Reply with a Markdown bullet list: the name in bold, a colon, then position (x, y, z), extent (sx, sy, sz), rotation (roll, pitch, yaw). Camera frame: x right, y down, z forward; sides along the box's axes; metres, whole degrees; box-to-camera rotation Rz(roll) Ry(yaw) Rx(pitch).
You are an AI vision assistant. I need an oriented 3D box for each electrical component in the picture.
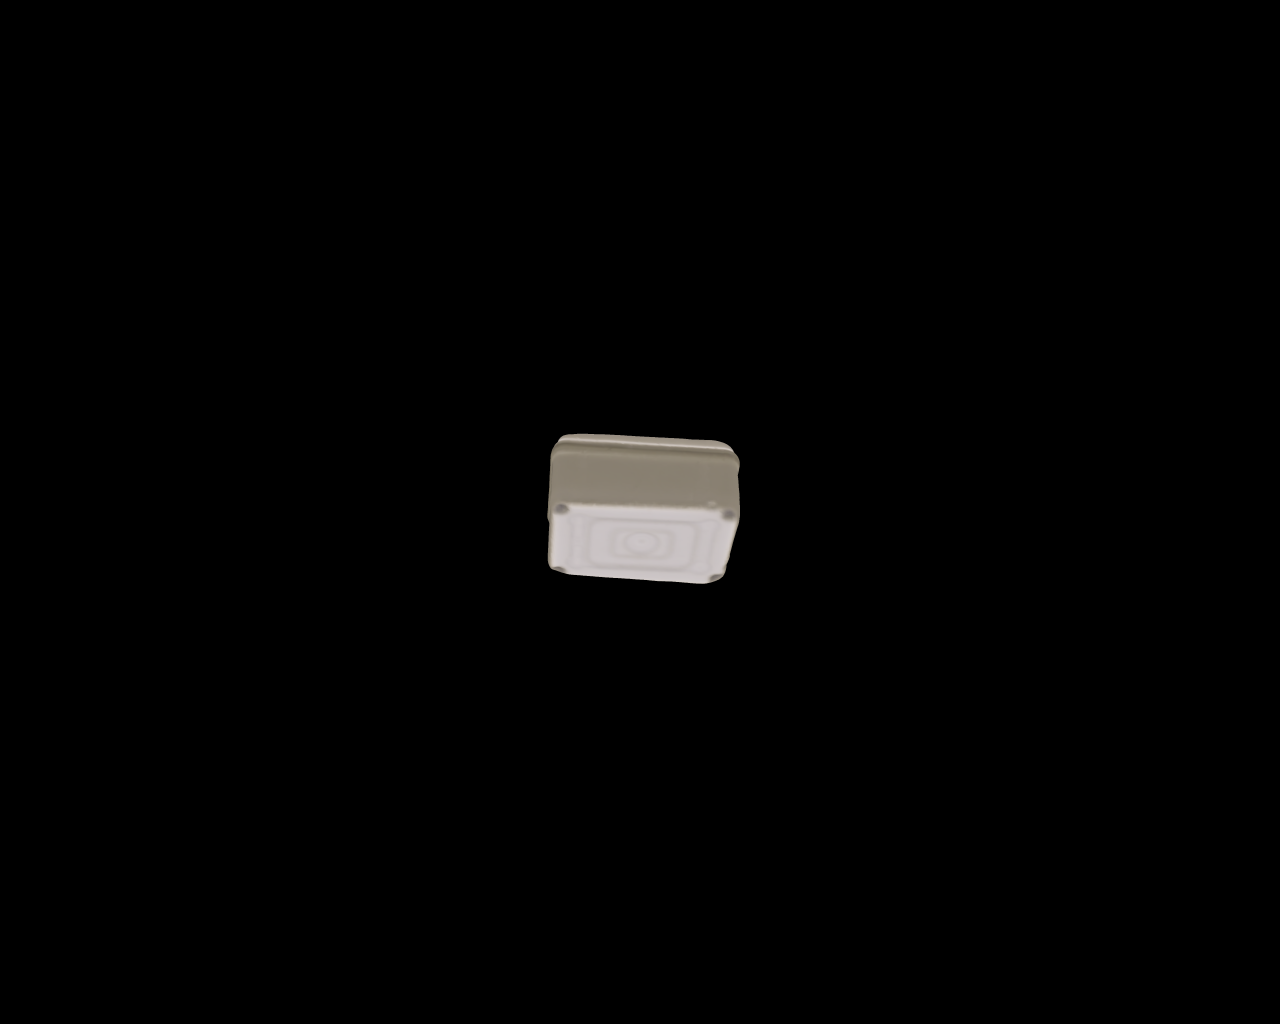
- **electrical component**: position (0.001, -0.003, 0.650), extent (0.113, 0.057, 0.078), rotation (4, -39, -4)
